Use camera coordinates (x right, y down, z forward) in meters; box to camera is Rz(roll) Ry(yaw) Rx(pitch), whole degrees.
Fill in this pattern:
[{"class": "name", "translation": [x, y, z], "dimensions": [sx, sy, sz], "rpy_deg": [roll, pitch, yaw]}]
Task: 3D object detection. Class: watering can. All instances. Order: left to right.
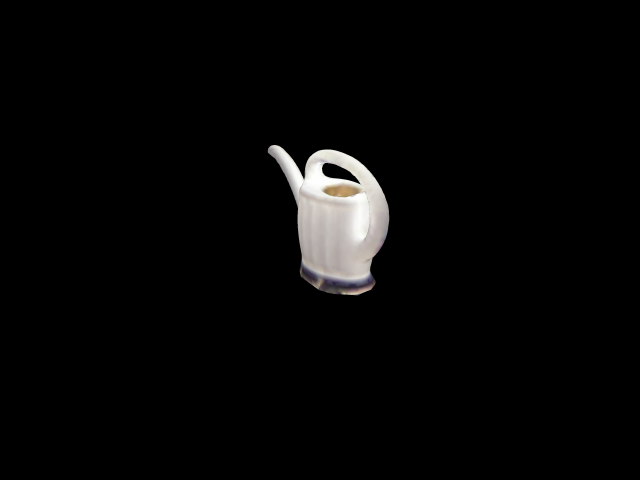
[{"class": "watering can", "translation": [0.003, -0.043, 0.850], "dimensions": [0.104, 0.221, 0.351], "rpy_deg": [-10, 21, -28]}]
